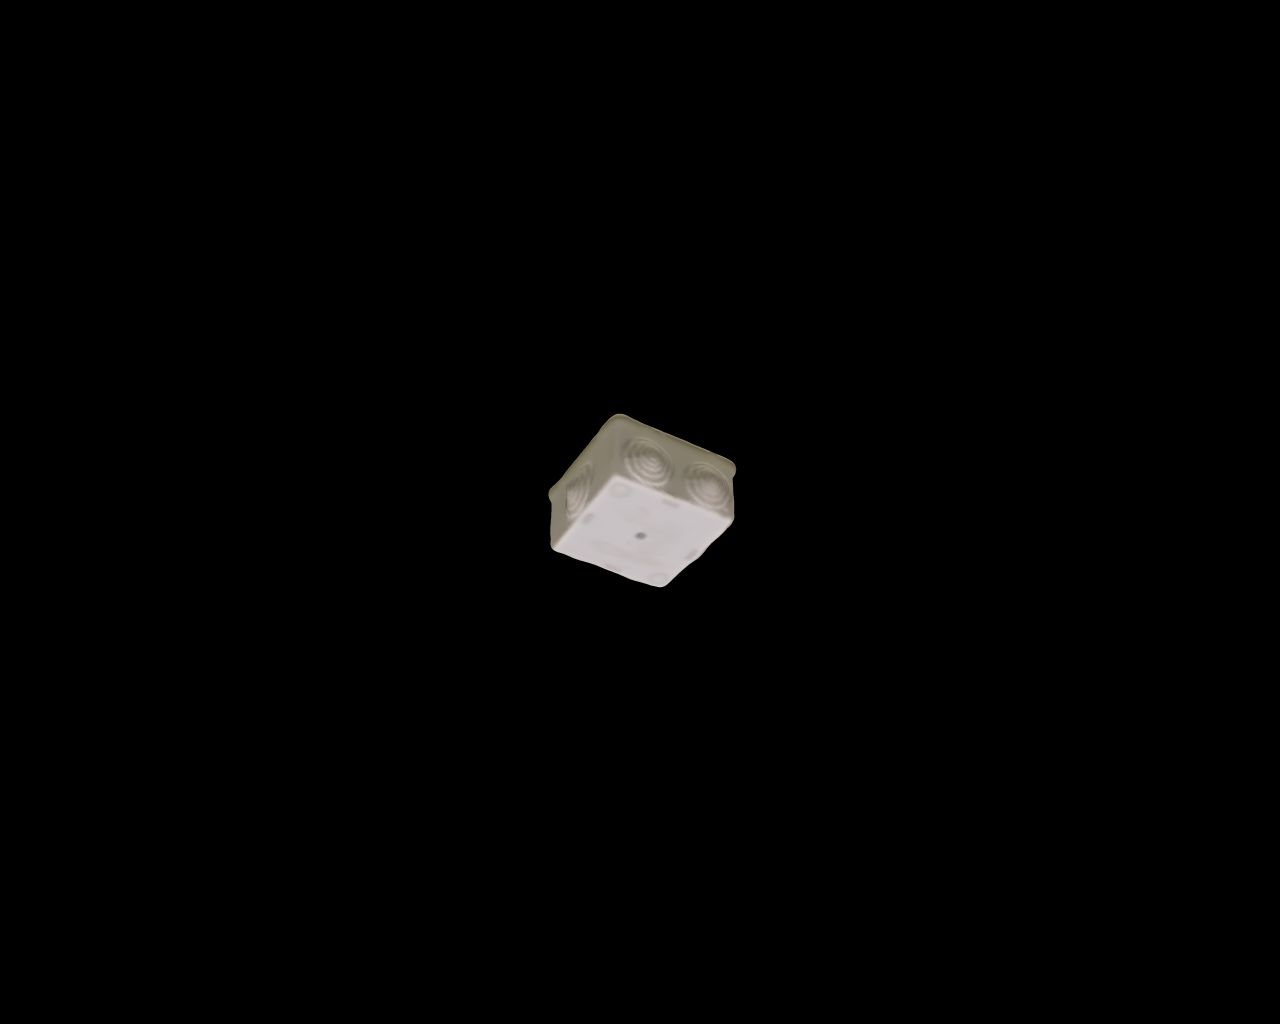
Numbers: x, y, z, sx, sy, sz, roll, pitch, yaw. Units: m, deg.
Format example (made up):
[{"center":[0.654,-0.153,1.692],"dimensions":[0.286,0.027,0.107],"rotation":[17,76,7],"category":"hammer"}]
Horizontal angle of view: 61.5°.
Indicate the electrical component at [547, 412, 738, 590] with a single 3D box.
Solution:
[{"center":[0.001,-0.003,0.650],"dimensions":[0.100,0.048,0.099],"rotation":[21,-45,-24],"category":"electrical component"}]
